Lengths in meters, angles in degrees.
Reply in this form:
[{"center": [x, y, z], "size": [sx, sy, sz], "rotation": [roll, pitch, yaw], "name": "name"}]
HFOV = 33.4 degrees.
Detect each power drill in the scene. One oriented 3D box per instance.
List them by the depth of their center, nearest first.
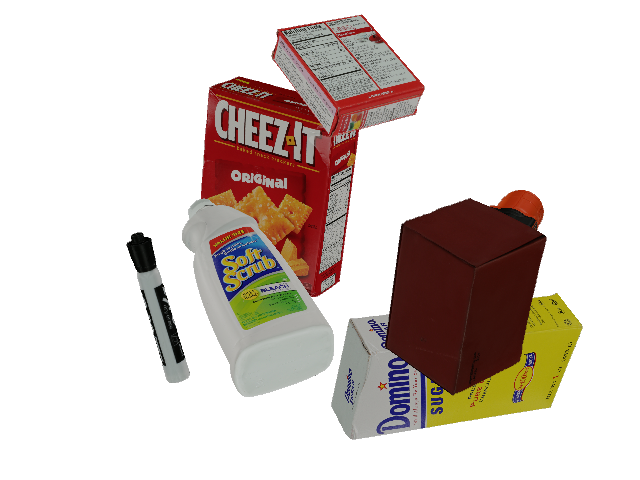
[{"center": [0.171, 0.059, 1.065], "size": [0.057, 0.188, 0.184], "rotation": [18, 29, 19], "name": "power drill"}]

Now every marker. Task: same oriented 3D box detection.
[{"center": [-0.124, 0.051, 0.814], "size": [0.020, 0.121, 0.020], "rotation": [-12, 18, 4], "name": "marker"}]

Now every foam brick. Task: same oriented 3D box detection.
[{"center": [0.071, 0.027, 0.534], "size": [0.052, 0.078, 0.051], "rotation": [-19, 39, -36], "name": "foam brick"}]

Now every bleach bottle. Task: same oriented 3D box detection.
[{"center": [-0.081, 0.039, 1.040], "size": [0.102, 0.068, 0.251], "rotation": [-16, 40, -20], "name": "bleach bottle"}]

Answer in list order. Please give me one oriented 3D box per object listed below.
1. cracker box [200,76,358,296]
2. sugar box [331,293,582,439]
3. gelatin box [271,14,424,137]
[{"center": [-0.052, -0.060, 1.207], "size": [0.164, 0.214, 0.072], "rotation": [18, 27, 24], "name": "cracker box"}, {"center": [0.102, 0.095, 0.805], "size": [0.176, 0.093, 0.048], "rotation": [-8, 40, -21], "name": "sugar box"}, {"center": [0.018, -0.118, 0.753], "size": [0.073, 0.089, 0.030], "rotation": [-18, -35, -28], "name": "gelatin box"}]
